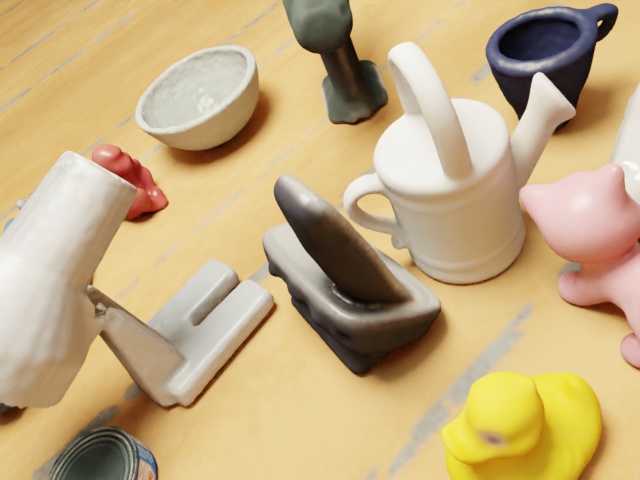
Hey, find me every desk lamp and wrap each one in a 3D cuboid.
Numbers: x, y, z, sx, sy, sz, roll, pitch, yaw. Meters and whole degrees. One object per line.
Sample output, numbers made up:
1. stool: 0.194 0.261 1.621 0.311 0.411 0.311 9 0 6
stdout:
1. desk lamp: -0.173 0.048 0.453 0.117 0.214 0.203 25 66 39

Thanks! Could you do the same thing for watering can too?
1. watering can: 0.099 -0.065 0.431 0.173 0.195 0.100 -38 45 -8

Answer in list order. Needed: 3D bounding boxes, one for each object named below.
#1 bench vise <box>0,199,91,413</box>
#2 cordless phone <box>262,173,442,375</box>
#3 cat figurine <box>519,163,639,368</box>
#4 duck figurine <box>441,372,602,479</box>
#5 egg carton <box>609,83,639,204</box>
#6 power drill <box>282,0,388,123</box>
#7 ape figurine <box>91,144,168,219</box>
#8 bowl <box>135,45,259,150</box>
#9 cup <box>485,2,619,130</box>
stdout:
1. bench vise: -0.339 0.032 0.545 0.121 0.220 0.207 -21 46 9
2. cordless phone: 0.004 0.002 0.426 0.094 0.186 0.147 -42 46 -12
3. cat figurine: 0.194 0.005 0.377 0.067 0.118 0.127 -34 45 -4
4. duck figurine: 0.119 0.109 0.346 0.104 0.086 0.077 -31 45 -1
5. egg carton: 0.279 -0.064 0.429 0.107 0.070 0.150 10 57 33
6. power drill: 0.004 -0.243 0.623 0.075 0.209 0.229 -20 46 9
7. ape figurine: -0.232 -0.074 0.675 0.076 0.092 0.078 -11 48 18
8. bowl: -0.142 -0.168 0.725 0.167 0.075 0.167 -14 47 15
9. cup: 0.214 -0.153 0.521 0.117 0.095 0.091 -28 45 2
